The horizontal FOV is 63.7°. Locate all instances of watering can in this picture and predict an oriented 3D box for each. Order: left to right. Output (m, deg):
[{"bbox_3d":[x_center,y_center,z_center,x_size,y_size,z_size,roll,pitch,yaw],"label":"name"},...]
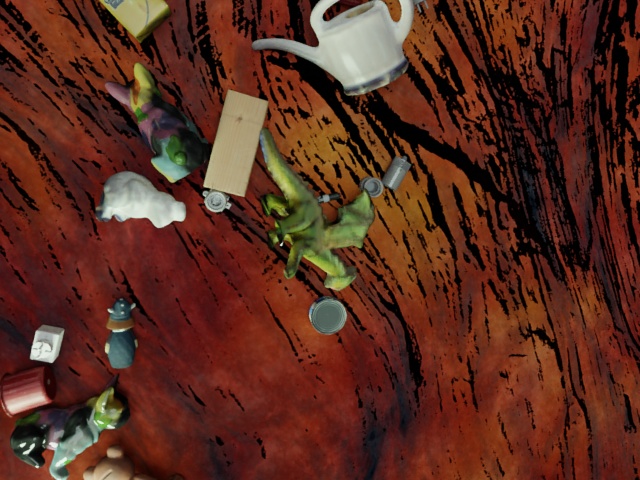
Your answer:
[{"bbox_3d":[0.045,-0.411,1.105,0.345,0.220,0.106,-18,32,21],"label":"watering can"}]

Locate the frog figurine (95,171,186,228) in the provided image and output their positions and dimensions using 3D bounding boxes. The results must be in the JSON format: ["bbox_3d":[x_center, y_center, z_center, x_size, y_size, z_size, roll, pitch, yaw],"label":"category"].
[{"bbox_3d":[-0.360,-0.086,1.065,0.159,0.124,0.135,-4,-19,9],"label":"frog figurine"}]

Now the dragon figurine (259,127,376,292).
[{"bbox_3d":[0.003,-0.058,1.144,0.243,0.404,0.124,-11,21,-17],"label":"dragon figurine"}]
